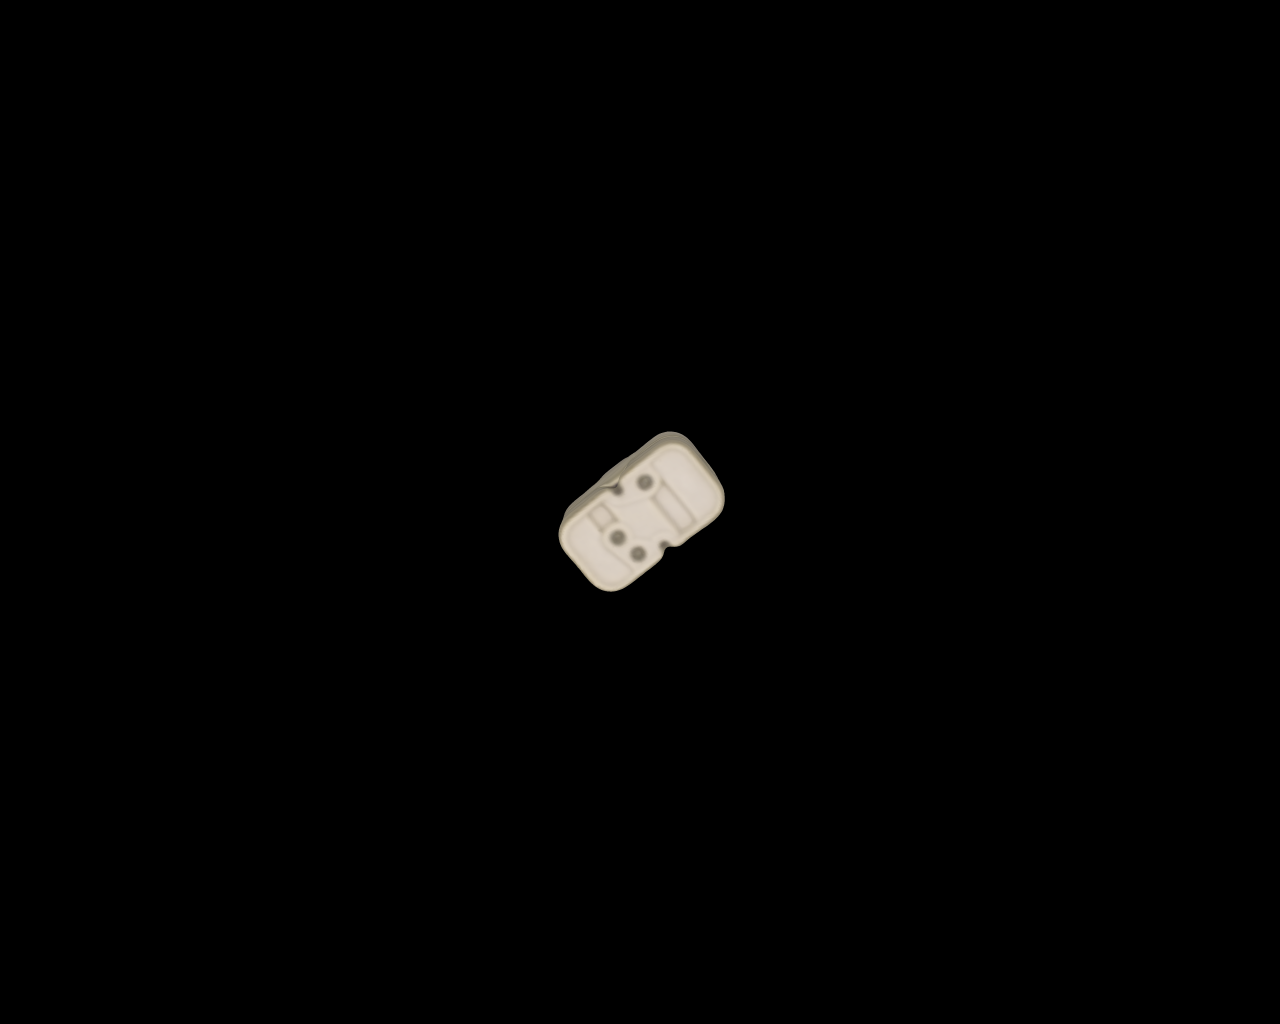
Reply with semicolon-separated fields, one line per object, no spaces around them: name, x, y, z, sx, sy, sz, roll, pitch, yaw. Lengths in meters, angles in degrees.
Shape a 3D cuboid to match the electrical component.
electrical component;0.001;-0.003;0.650;0.095;0.053;0.059;-38;9;7
